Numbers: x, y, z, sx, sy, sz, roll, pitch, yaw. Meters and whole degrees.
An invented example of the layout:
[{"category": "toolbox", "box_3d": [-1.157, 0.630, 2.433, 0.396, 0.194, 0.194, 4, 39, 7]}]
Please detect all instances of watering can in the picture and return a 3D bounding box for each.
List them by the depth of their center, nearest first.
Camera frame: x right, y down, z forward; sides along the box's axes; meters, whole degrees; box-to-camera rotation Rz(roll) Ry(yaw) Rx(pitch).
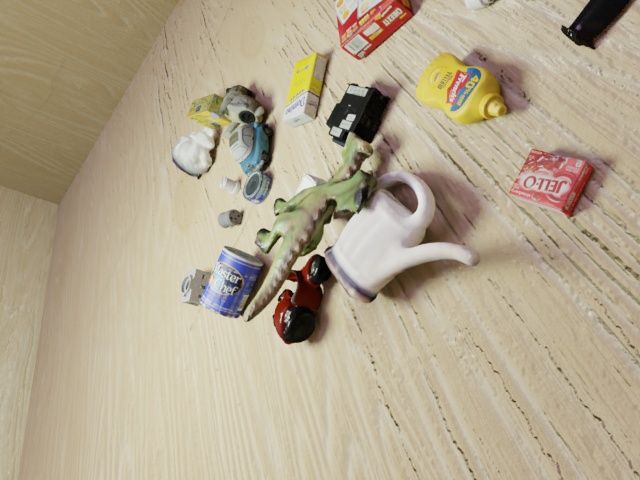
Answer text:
[{"category": "watering can", "box_3d": [0.113, 0.010, 0.834, 0.103, 0.222, 0.354, 30, 17, -24]}]

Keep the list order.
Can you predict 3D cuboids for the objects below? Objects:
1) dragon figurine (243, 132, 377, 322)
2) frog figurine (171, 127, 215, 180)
[{"category": "dragon figurine", "box_3d": [0.003, -0.047, 0.924, 0.121, 0.420, 0.239, 36, -42, -17]}, {"category": "frog figurine", "box_3d": [-0.395, -0.290, 1.659, 0.139, 0.158, 0.122, 46, 12, 18]}]
